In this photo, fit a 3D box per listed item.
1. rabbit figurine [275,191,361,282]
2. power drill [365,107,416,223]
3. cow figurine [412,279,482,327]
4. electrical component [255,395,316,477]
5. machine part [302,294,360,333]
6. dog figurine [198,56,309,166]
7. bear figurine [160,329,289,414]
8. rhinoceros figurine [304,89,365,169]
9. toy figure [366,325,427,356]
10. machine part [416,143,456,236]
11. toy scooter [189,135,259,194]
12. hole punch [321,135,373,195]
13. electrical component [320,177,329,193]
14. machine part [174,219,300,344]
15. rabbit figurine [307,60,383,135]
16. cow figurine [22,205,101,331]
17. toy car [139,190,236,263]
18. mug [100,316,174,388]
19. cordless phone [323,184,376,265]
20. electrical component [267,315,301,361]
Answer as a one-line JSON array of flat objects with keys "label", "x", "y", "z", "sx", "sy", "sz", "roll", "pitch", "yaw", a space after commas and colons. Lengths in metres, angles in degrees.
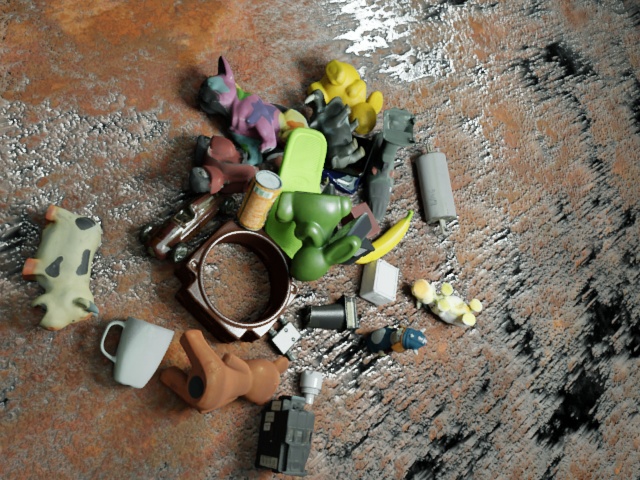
[{"label": "rabbit figurine", "x": -0.002, "y": -0.003, "z": 1.015, "sx": 0.159, "sy": 0.121, "sz": 0.170, "roll": 7, "pitch": 97, "yaw": 9}, {"label": "power drill", "x": 0.154, "y": -0.176, "z": 1.211, "sx": 0.086, "sy": 0.207, "sz": 0.232, "roll": 7, "pitch": 59, "yaw": 0}, {"label": "cow figurine", "x": 0.285, "y": 0.148, "z": 1.267, "sx": 0.167, "sy": 0.098, "sz": 0.068, "roll": 28, "pitch": 67, "yaw": 0}, {"label": "electrical component", "x": -0.062, "y": 0.350, "z": 0.973, "sx": 0.058, "sy": 0.115, "sz": 0.134, "roll": 19, "pitch": 69, "yaw": -28}, {"label": "machine part", "x": 0.024, "y": 0.158, "z": 1.130, "sx": 0.139, "sy": 0.039, "sz": 0.084, "roll": -1, "pitch": 84, "yaw": -33}, {"label": "dog figurine", "x": -0.144, "y": -0.274, "z": 1.115, "sx": 0.191, "sy": 0.108, "sz": 0.219, "roll": -31, "pitch": 90, "yaw": -33}, {"label": "bear figurine", "x": -0.160, "y": 0.236, "z": 0.962, "sx": 0.132, "sy": 0.120, "sz": 0.195, "roll": 37, "pitch": 17, "yaw": 30}, {"label": "rhinoceros figurine", "x": 0.027, "y": -0.243, "z": 1.169, "sx": 0.073, "sy": 0.112, "sz": 0.190, "roll": 22, "pitch": 49, "yaw": -65}, {"label": "toy figure", "x": 0.158, "y": 0.210, "z": 1.123, "sx": 0.058, "sy": 0.154, "sz": 0.064, "roll": 6, "pitch": 74, "yaw": -32}, {"label": "machine part", "x": 0.291, "y": -0.130, "z": 1.352, "sx": 0.079, "sy": 0.079, "sz": 0.243, "roll": 1, "pitch": 76, "yaw": -31}, {"label": "toy scooter", "x": -0.175, "y": -0.139, "z": 1.028, "sx": 0.135, "sy": 0.075, "sz": 0.184, "roll": 6, "pitch": 35, "yaw": -11}, {"label": "hole punch", "x": 0.052, "y": -0.177, "z": 1.227, "sx": 0.116, "sy": 0.092, "sz": 0.142, "roll": 19, "pitch": 66, "yaw": 7}, {"label": "electrical component", "x": -0.025, "y": -0.137, "z": 1.156, "sx": 0.102, "sy": 0.078, "sz": 0.045, "roll": 42, "pitch": 82, "yaw": -9}, {"label": "machine part", "x": -0.153, "y": 0.078, "z": 1.016, "sx": 0.201, "sy": 0.087, "sz": 0.201, "roll": 47, "pitch": 56, "yaw": -11}, {"label": "rabbit figurine", "x": 0.074, "y": -0.313, "z": 1.252, "sx": 0.162, "sy": 0.122, "sz": 0.173, "roll": -3, "pitch": 55, "yaw": -54}, {"label": "cow figurine", "x": -0.410, "y": 0.052, "z": 0.873, "sx": 0.127, "sy": 0.085, "sz": 0.195, "roll": 17, "pitch": 67, "yaw": -19}, {"label": "toy car", "x": -0.242, "y": -0.042, "z": 0.998, "sx": 0.089, "sy": 0.053, "sz": 0.202, "roll": 29, "pitch": 57, "yaw": 20}, {"label": "mug", "x": -0.311, "y": 0.185, "z": 0.892, "sx": 0.109, "sy": 0.081, "sz": 0.107, "roll": 25, "pitch": 73, "yaw": -30}, {"label": "cordless phone", "x": 0.046, "y": -0.047, "z": 1.140, "sx": 0.089, "sy": 0.146, "sz": 0.184, "roll": 7, "pitch": 67, "yaw": -28}, {"label": "electrical component", "x": -0.069, "y": 0.193, "z": 1.070, "sx": 0.063, "sy": 0.021, "sz": 0.094, "roll": -42, "pitch": 99, "yaw": -33}]
